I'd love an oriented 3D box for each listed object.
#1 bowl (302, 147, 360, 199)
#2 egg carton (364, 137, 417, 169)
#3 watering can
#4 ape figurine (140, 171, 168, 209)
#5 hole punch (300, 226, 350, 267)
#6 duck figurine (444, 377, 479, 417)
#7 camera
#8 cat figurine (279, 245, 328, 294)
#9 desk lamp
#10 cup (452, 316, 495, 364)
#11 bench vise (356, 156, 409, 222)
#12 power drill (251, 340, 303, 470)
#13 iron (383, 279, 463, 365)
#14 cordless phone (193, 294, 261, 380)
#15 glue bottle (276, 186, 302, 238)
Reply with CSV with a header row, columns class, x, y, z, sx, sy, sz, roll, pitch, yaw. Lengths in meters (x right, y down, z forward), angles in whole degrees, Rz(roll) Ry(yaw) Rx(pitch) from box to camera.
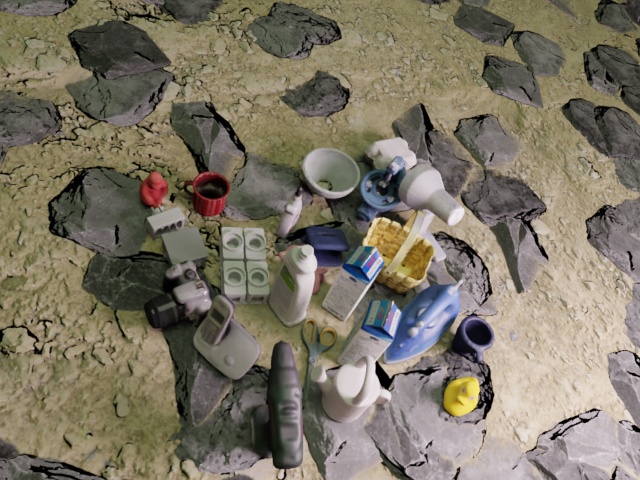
class,x,y,z,sx,sy,sz,roll,pitch,yaw
bowl,0.024,-0.175,1.601,0.168,0.074,0.167,9,55,-12
egg carton,0.210,-0.250,1.716,0.151,0.069,0.107,-17,63,-27
watering can,0.067,0.310,1.210,0.173,0.194,0.101,-2,57,-19
ape figurine,-0.412,-0.133,1.421,0.078,0.092,0.076,-27,68,-31
hole punch,0.013,0.005,1.465,0.109,0.091,0.101,3,56,-15
duck figurine,0.342,0.355,1.336,0.077,0.086,0.105,42,55,13
camera,-0.320,0.127,1.269,0.137,0.100,0.143,-20,65,-28
cat figurine,-0.040,0.059,1.394,0.128,0.117,0.067,25,53,0
desk lamp,0.288,-0.068,1.527,0.118,0.213,0.203,-21,65,-28
cup,0.369,0.257,1.406,0.092,0.095,0.117,9,55,-12
bench vise,0.182,-0.174,1.561,0.121,0.219,0.207,22,53,-2
power drill,-0.083,0.342,1.132,0.076,0.208,0.229,0,57,-17
iron,0.254,0.193,1.383,0.118,0.141,0.259,42,55,13
cordless phone,-0.189,0.200,1.208,0.147,0.185,0.094,37,54,9
glue bottle,-0.069,-0.078,1.444,0.037,0.173,0.078,27,53,2
